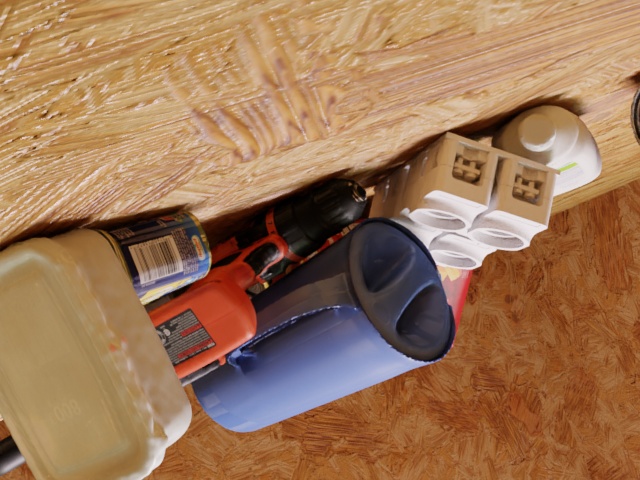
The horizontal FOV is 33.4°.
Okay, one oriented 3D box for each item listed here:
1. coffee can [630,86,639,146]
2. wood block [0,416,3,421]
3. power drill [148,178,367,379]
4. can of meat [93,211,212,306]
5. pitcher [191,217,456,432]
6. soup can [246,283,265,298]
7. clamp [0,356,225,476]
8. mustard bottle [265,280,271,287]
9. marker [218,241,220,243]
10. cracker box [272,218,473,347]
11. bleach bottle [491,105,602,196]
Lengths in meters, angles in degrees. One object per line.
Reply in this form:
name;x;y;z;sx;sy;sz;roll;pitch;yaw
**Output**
coffee can;0.354;-0.116;1.010;0.103;0.103;0.140;-23;174;22
wood block;-0.269;0.100;0.864;0.207;0.091;0.090;-25;173;37
power drill;-0.057;0.027;0.859;0.185;0.057;0.187;-32;-171;29
can of meat;-0.138;0.022;0.759;0.102;0.057;0.083;-25;175;42
pitcher;-0.014;0.087;0.956;0.243;0.149;0.145;-31;-156;37
soup can;-0.113;0.065;1.077;0.102;0.068;0.068;-44;168;15
clamp;-0.181;0.126;0.930;0.210;0.036;0.164;-24;-165;5
mustard bottle;-0.131;0.062;1.156;0.191;0.058;0.096;-21;151;0
marker;-0.052;-0.002;1.048;0.120;0.020;0.020;-17;173;-40
cracker box;0.056;0.058;1.164;0.213;0.072;0.164;-9;131;-21
bleach bottle;0.214;-0.086;0.999;0.103;0.068;0.250;-22;172;11
